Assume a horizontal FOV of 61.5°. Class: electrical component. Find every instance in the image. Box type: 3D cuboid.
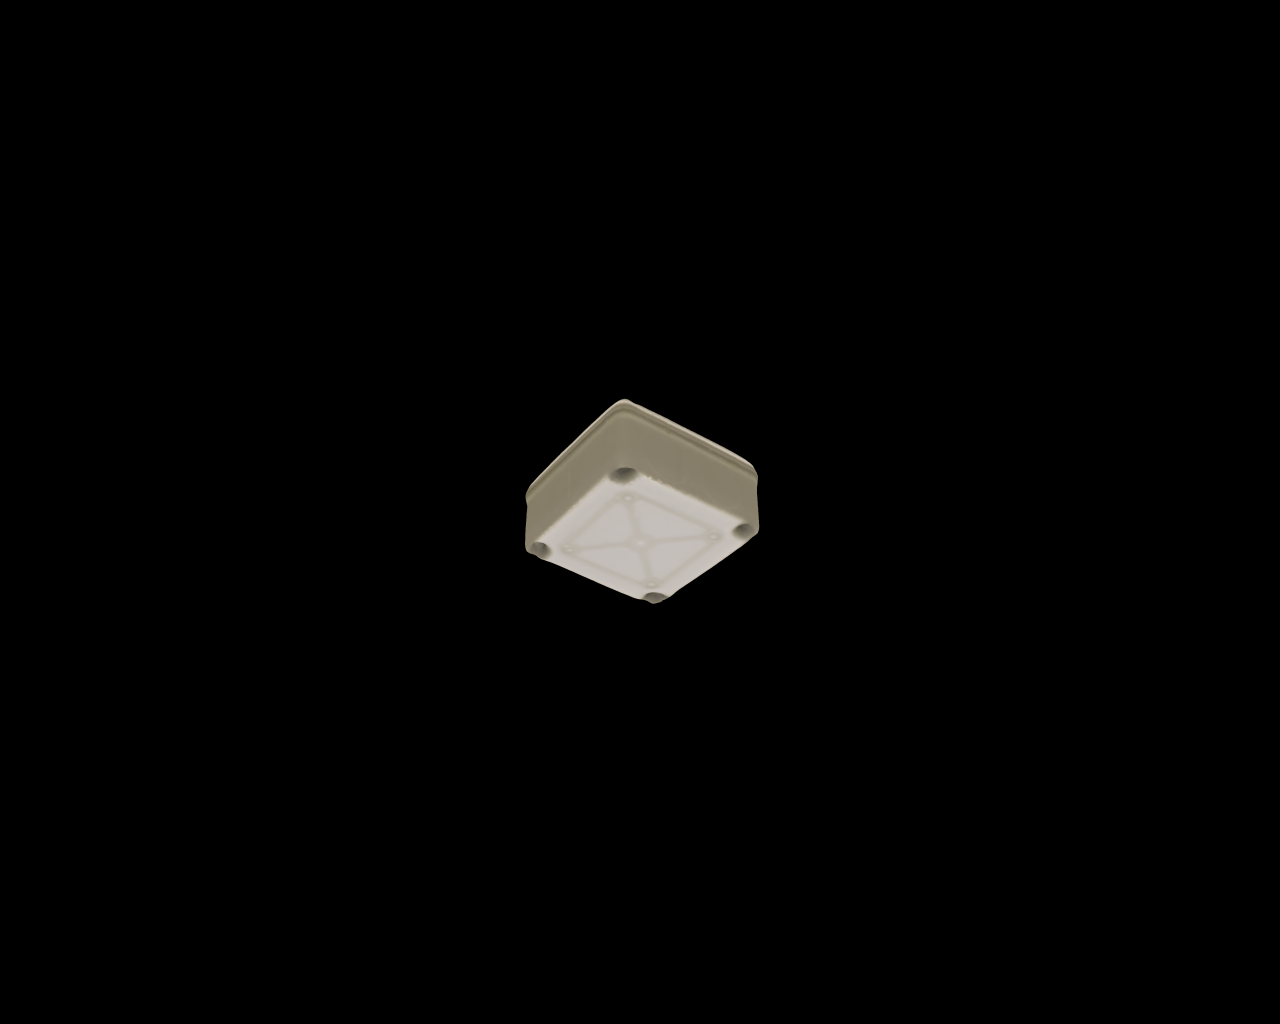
[{"bbox_3d":[0.001,-0.003,0.650,0.109,0.056,0.108,25,-44,-28],"label":"electrical component"}]
